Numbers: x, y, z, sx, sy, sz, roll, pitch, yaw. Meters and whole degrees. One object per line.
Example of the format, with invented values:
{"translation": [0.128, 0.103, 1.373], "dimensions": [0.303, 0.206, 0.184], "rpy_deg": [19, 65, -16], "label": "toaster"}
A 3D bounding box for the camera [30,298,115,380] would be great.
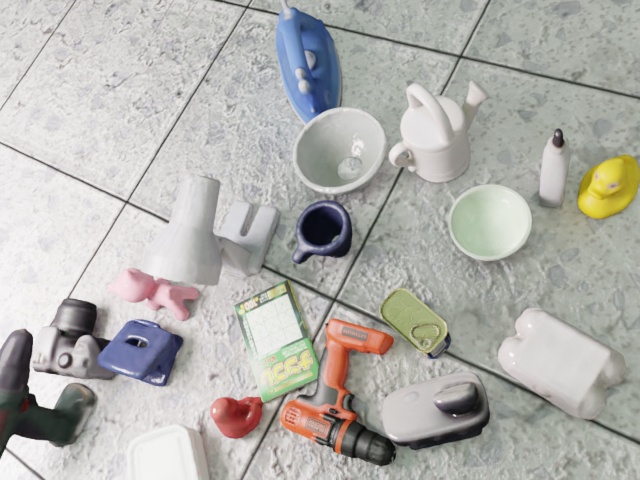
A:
{"translation": [-0.438, 0.174, 1.020], "dimensions": [0.142, 0.101, 0.137], "rpy_deg": [1, 70, 19], "label": "camera"}

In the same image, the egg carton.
{"translation": [0.326, 0.167, 0.781], "dimensions": [0.150, 0.069, 0.107], "rpy_deg": [31, 82, 26], "label": "egg carton"}

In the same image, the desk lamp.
{"translation": [-0.179, -0.006, 0.940], "dimensions": [0.117, 0.214, 0.203], "rpy_deg": [12, 74, 23], "label": "desk lamp"}

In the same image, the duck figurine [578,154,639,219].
{"translation": [0.427, -0.090, 0.839], "dimensions": [0.077, 0.086, 0.104], "rpy_deg": [40, 86, 27], "label": "duck figurine"}

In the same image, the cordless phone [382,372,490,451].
{"translation": [0.146, 0.219, 0.756], "dimensions": [0.147, 0.185, 0.094], "rpy_deg": [-21, 64, 10], "label": "cordless phone"}

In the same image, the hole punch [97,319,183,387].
{"translation": [-0.306, 0.186, 0.975], "dimensions": [0.108, 0.091, 0.101], "rpy_deg": [12, 74, 23], "label": "hole punch"}

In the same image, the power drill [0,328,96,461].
{"translation": [-0.472, 0.269, 0.932], "dimensions": [0.075, 0.209, 0.230], "rpy_deg": [17, 76, 24], "label": "power drill"}

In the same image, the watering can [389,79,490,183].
{"translation": [0.183, -0.182, 0.898], "dimensions": [0.100, 0.194, 0.173], "rpy_deg": [33, 82, 27], "label": "watering can"}

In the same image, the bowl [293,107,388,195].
{"translation": [0.041, -0.143, 0.998], "dimensions": [0.167, 0.075, 0.167], "rpy_deg": [-7, 67, 16], "label": "bowl"}

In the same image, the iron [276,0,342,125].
{"translation": [-0.029, -0.321, 1.054], "dimensions": [0.118, 0.142, 0.258], "rpy_deg": [-17, 65, 12], "label": "iron"}

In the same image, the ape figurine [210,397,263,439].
{"translation": [-0.137, 0.267, 0.885], "dimensions": [0.077, 0.092, 0.076], "rpy_deg": [25, 79, 26], "label": "ape figurine"}

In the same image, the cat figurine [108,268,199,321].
{"translation": [-0.296, 0.086, 0.997], "dimensions": [0.127, 0.118, 0.067], "rpy_deg": [12, 73, 23], "label": "cat figurine"}

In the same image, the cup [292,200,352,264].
{"translation": [0.009, 0.003, 0.939], "dimensions": [0.091, 0.095, 0.118], "rpy_deg": [38, 85, 27], "label": "cup"}

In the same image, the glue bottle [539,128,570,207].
{"translation": [0.341, -0.113, 0.829], "dimensions": [0.037, 0.173, 0.078], "rpy_deg": [6, 71, 21], "label": "glue bottle"}
